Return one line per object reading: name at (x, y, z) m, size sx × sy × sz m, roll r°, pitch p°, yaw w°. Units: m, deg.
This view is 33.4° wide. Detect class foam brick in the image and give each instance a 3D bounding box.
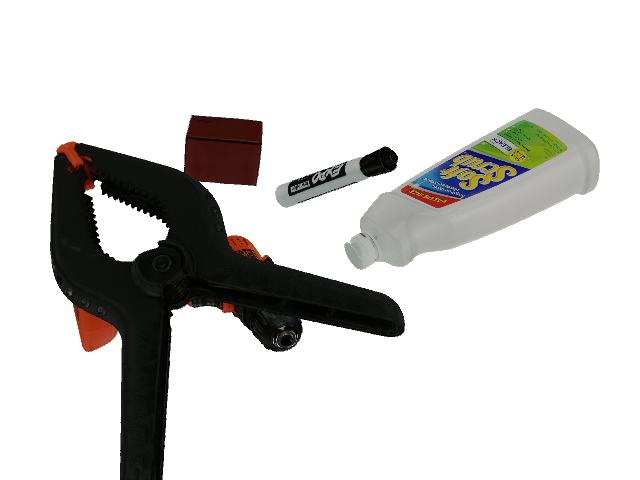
foam brick at (-0.100, -0.093, 1.104) m, size 0.078 × 0.051 × 0.053 m, roll 5°, pitch 31°, yaw -2°

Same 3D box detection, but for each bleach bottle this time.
bleach bottle at (0.139, -0.037, 1.021) m, size 0.250 × 0.068 × 0.103 m, roll -28°, pitch 46°, yaw -18°

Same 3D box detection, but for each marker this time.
marker at (0.012, -0.048, 0.815) m, size 0.020 × 0.020 × 0.121 m, roll 0°, pitch -12°, yaw -45°

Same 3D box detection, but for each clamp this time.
clamp at (-0.069, 0.019, 0.561) m, size 0.164 × 0.210 × 0.036 m, roll -28°, pitch -28°, yaw -13°

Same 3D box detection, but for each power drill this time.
power drill at (-0.122, 0.054, 0.951) m, size 0.187 × 0.057 × 0.185 m, roll -4°, pitch 23°, yaw -19°
